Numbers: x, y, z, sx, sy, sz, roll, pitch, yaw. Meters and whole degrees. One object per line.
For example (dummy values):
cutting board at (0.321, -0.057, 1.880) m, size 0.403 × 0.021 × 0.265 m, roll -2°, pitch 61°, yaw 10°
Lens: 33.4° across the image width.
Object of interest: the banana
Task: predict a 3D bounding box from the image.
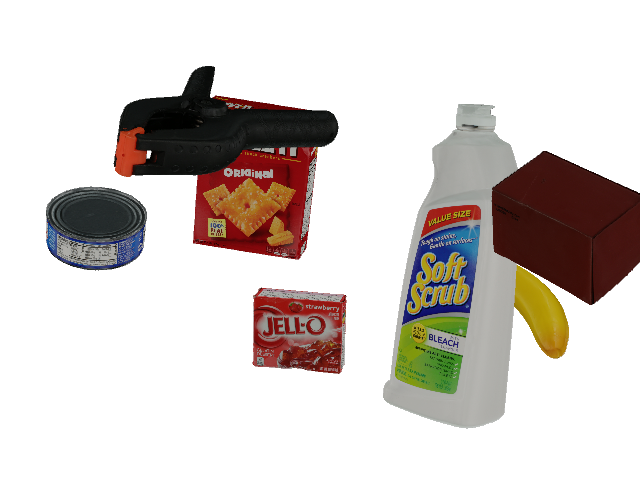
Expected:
banana at (0.191, 0.057, 1.061) m, size 0.069 × 0.037 × 0.198 m, roll -33°, pitch 36°, yaw -17°

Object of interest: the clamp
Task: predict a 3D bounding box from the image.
clamp at (-0.081, -0.080, 0.706) m, size 0.120 × 0.039 × 0.171 m, roll 23°, pitch 25°, yaw 33°

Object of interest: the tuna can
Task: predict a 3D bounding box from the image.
tuna can at (-0.194, -0.011, 0.926) m, size 0.086 × 0.034 × 0.086 m, roll 7°, pitch 32°, yaw -5°

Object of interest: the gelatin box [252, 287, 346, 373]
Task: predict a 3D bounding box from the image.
gelatin box at (-0.021, 0.087, 1.032) m, size 0.089 × 0.073 × 0.030 m, roll 4°, pitch 15°, yaw 10°

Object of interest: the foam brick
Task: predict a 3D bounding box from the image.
foam brick at (0.148, -0.009, 0.639) m, size 0.051 × 0.053 × 0.078 m, roll -33°, pitch 44°, yaw -26°

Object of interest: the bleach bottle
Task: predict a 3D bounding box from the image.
bleach bottle at (0.109, 0.016, 0.857) m, size 0.103 × 0.251 × 0.067 m, roll 13°, pitch 14°, yaw 44°

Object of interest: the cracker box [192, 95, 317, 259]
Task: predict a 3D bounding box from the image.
cracker box at (-0.094, -0.089, 1.552) m, size 0.164 × 0.214 × 0.072 m, roll 10°, pitch 22°, yaw 7°
